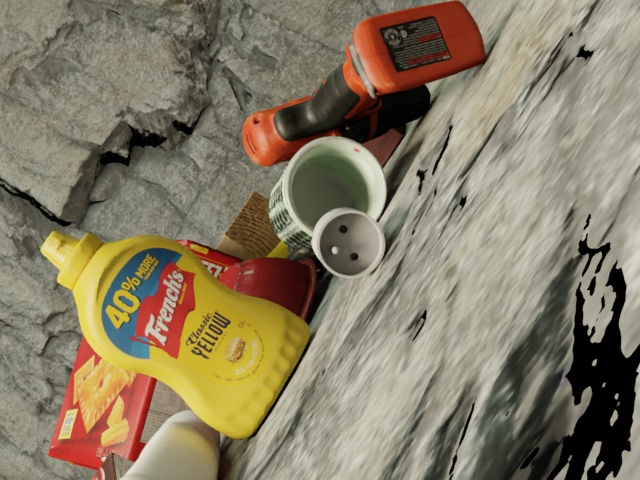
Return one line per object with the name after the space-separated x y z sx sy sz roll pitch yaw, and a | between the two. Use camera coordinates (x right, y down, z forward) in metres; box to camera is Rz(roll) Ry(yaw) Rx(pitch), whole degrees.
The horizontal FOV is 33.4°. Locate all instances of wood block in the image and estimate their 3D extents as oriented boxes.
-0.096 0.057 1.215 0.206 0.090 0.090 -54 5 39 | wood block

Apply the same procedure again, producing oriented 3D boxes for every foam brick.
0.039 -0.089 1.015 0.078 0.053 0.051 -54 5 18 | foam brick

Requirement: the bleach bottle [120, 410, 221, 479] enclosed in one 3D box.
-0.106 0.171 0.748 0.102 0.068 0.251 -56 3 9 | bleach bottle

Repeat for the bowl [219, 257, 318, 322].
-0.068 0.072 0.875 0.162 0.055 0.162 -52 16 22 | bowl

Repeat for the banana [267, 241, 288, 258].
-0.035 0.011 1.085 0.197 0.037 0.070 -43 -30 -44 | banana

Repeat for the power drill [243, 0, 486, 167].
0.048 -0.120 0.846 0.184 0.057 0.188 -21 -7 -30 | power drill

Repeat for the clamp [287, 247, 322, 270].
-0.006 0.001 0.985 0.172 0.039 0.120 -44 19 59 | clamp

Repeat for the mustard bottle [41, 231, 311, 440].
-0.108 0.052 0.745 0.096 0.191 0.058 -59 5 -17 | mustard bottle

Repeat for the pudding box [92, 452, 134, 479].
-0.166 0.236 0.830 0.090 0.039 0.113 -56 30 16 | pudding box

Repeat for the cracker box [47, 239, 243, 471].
-0.165 0.111 0.990 0.164 0.072 0.213 -5 67 53 | cracker box
